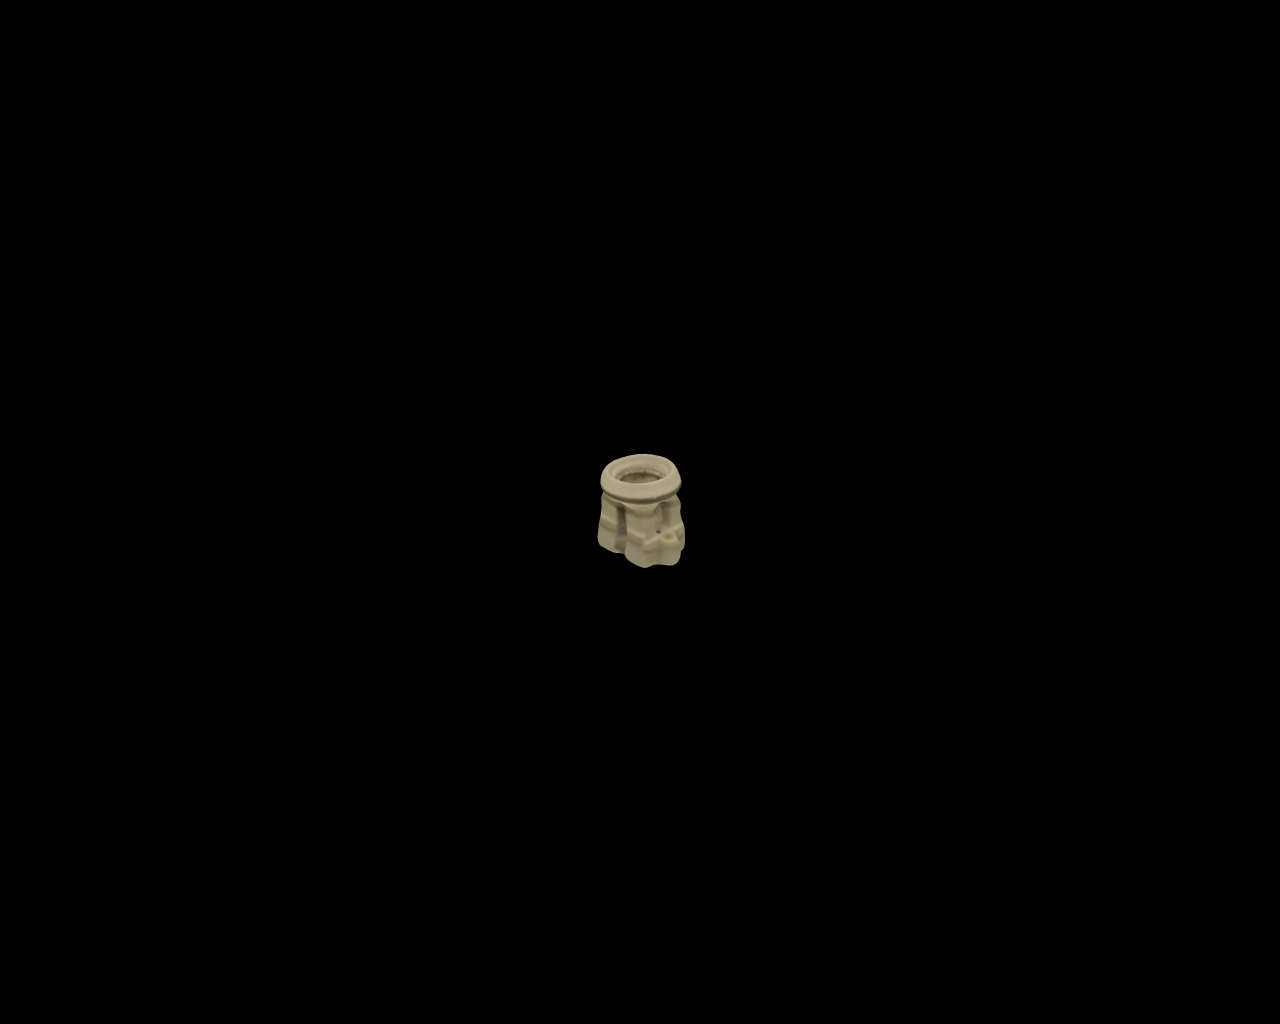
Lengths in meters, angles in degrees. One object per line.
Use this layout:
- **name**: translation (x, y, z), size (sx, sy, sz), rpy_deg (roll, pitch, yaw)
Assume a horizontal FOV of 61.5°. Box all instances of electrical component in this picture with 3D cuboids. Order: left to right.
- **electrical component**: translation (0.001, -0.003, 0.650), size (0.066, 0.055, 0.048), rpy_deg (25, 37, 38)
